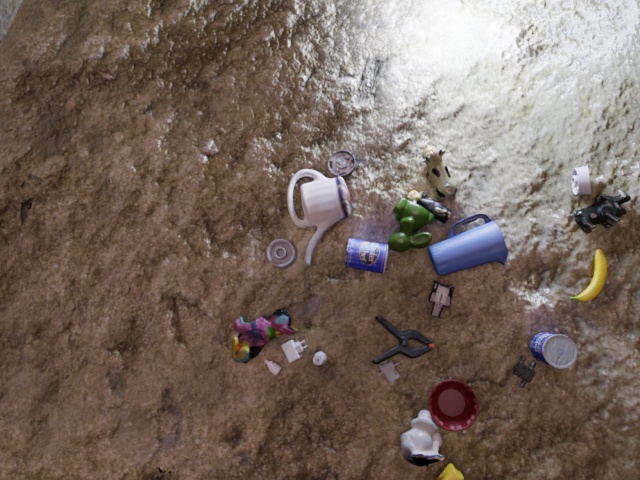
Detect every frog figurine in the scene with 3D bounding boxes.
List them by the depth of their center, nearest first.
[{"bbox_3d":[0.326,0.640,1.669,0.137,0.163,0.119,-1,-45,-1],"label":"frog figurine"}]

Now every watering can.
[{"bbox_3d":[0.006,-0.092,1.820,0.224,0.351,0.103,-13,-11,4],"label":"watering can"}]
